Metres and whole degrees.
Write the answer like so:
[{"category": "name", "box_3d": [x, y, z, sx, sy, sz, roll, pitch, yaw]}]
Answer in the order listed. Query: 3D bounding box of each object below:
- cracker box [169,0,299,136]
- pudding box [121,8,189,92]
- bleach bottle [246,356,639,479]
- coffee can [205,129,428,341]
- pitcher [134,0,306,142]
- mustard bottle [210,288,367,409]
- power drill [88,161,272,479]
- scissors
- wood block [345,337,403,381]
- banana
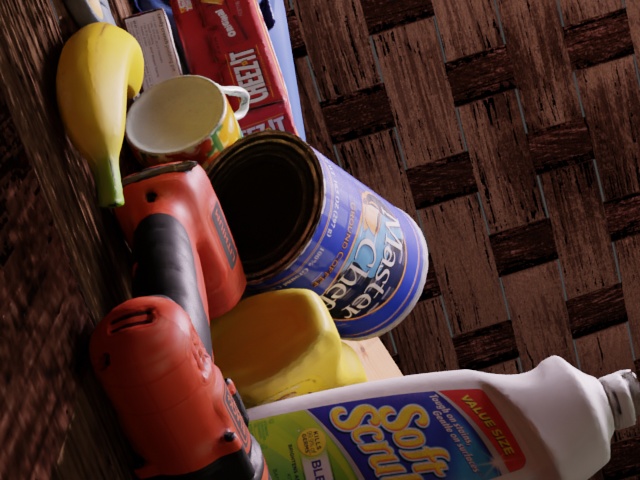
[{"category": "cracker box", "box_3d": [-0.050, -0.084, 0.886, 0.213, 0.072, 0.164, 72, -1, -50]}, {"category": "pudding box", "box_3d": [-0.118, -0.112, 0.834, 0.090, 0.039, 0.113, 76, -4, -78]}, {"category": "bleach bottle", "box_3d": [0.057, 0.116, 0.607, 0.068, 0.251, 0.102, 70, 3, -61]}, {"category": "coffee can", "box_3d": [-0.005, 0.001, 0.706, 0.140, 0.103, 0.103, 31, 37, -52]}, {"category": "pitcher", "box_3d": [-0.090, -0.158, 1.035, 0.243, 0.145, 0.149, 77, 10, -45]}, {"category": "mustard bottle", "box_3d": [-0.019, 0.098, 0.706, 0.058, 0.096, 0.191, 64, 2, 28]}, {"category": "power drill", "box_3d": [-0.062, 0.062, 0.544, 0.188, 0.057, 0.184, -105, 179, -53]}, {"category": "scissors", "box_3d": [-0.136, -0.120, 0.692, 0.096, 0.016, 0.202, -101, 175, -62]}, {"category": "wood block", "box_3d": [0.038, 0.169, 1.028, 0.206, 0.090, 0.090, 58, 24, 5]}, {"category": "banana", "box_3d": [-0.119, -0.084, 0.581, 0.198, 0.037, 0.070, -101, -168, -65]}]
